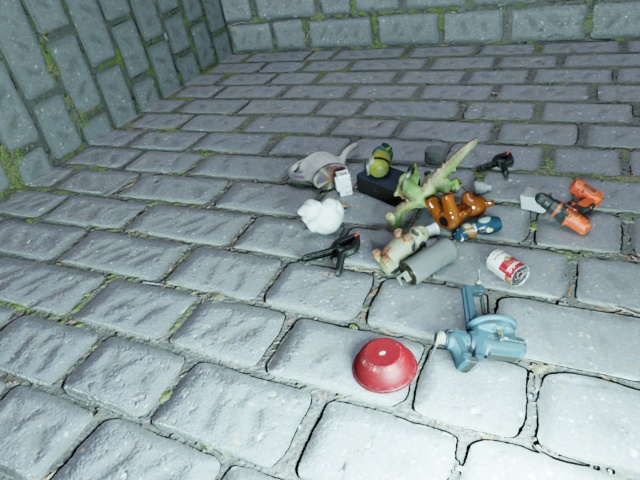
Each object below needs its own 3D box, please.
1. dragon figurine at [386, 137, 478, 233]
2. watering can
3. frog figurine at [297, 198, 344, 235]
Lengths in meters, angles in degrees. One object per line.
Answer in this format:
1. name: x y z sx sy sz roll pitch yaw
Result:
1. dragon figurine: 0.348 -0.191 1.689 0.124 0.405 0.242 42 19 33
2. watering can: 0.043 -0.308 2.091 0.350 0.101 0.228 -23 37 -16
3. frog figurine: 0.005 -0.088 1.739 0.136 0.158 0.124 -41 66 14
